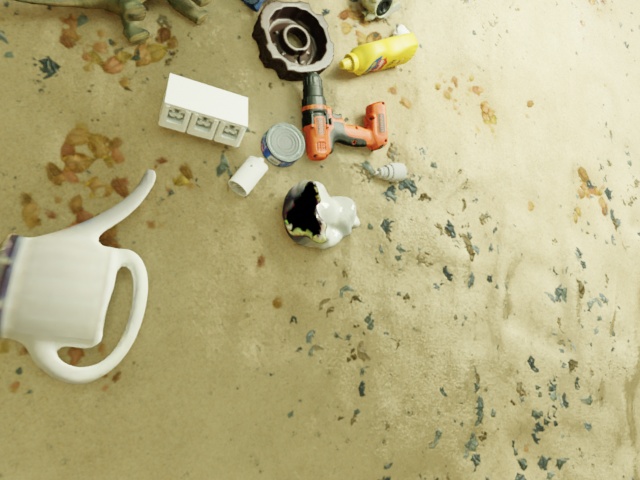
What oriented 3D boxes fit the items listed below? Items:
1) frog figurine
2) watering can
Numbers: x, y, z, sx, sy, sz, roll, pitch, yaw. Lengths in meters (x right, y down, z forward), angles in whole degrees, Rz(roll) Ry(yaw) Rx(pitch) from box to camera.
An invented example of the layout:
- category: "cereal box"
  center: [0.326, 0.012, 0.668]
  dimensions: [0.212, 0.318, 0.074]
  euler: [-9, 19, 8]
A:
- category: "frog figurine"
  center: [0.003, -0.051, 1.017]
  dimensions: [0.160, 0.121, 0.138]
  euler: [-8, 69, -63]
- category: "watering can"
  center: [-0.377, 0.038, 0.793]
  dimensions: [0.224, 0.103, 0.352]
  euler: [11, 73, -22]
